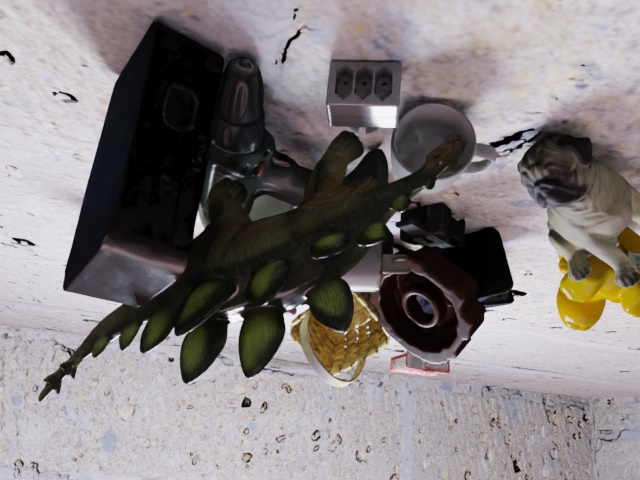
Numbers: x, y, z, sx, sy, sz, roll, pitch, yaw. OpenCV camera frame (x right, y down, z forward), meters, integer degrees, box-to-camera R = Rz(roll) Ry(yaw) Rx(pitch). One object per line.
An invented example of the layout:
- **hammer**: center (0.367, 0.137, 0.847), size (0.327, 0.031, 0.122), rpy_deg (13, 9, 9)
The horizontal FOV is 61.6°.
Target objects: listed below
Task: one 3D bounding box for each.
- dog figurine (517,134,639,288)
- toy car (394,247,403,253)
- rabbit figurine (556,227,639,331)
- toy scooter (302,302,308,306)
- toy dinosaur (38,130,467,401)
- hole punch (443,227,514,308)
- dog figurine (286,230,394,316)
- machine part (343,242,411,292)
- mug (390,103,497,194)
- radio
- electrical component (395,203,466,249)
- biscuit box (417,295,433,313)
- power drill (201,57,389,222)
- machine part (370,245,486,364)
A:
- **dog figurine**: center (0.290, -0.051, 0.631), size (0.190, 0.121, 0.172), rpy_deg (39, 171, -12)
- **toy car**: center (0.124, 0.058, 0.998), size (0.074, 0.056, 0.201), rpy_deg (1, 160, 12)
- **rabbit figurine**: center (0.385, 0.056, 0.774), size (0.122, 0.162, 0.173), rpy_deg (2, 138, 5)
- **toy scooter**: center (-0.004, 0.063, 0.959), size (0.135, 0.075, 0.183), rpy_deg (-32, 161, -1)
- **toy dinosaur**: center (-0.077, 0.028, 0.511), size (0.472, 0.199, 0.105), rpy_deg (-27, 122, 20)
- **hole punch**: center (0.244, 0.053, 0.853), size (0.116, 0.142, 0.092), rpy_deg (-16, 157, 21)
- **dog figurine**: center (-0.002, -0.002, 0.776), size (0.219, 0.192, 0.108), rpy_deg (-38, 151, -3)
- **machine part**: center (-0.009, 0.026, 0.672), size (0.243, 0.079, 0.079), rpy_deg (1, 160, 0)
- **mug**: center (0.125, -0.088, 0.572), size (0.110, 0.080, 0.107), rpy_deg (1, 171, 0)
- **radio**: center (-0.154, -0.067, 0.477), size (0.073, 0.229, 0.131), rpy_deg (18, 152, -33)
- **electrical component**: center (0.153, -0.021, 0.781), size (0.075, 0.048, 0.119), rpy_deg (-14, 152, 42)
- **biscuit box**: center (0.209, 0.094, 0.973), size (0.203, 0.059, 0.062), rpy_deg (-30, 148, 26)
- **power drill**: center (-0.030, -0.081, 0.596), size (0.207, 0.086, 0.232), rpy_deg (6, 143, -23)
- **machine part**: center (0.157, 0.094, 0.798), size (0.056, 0.179, 0.179), rpy_deg (-30, -174, -39)
